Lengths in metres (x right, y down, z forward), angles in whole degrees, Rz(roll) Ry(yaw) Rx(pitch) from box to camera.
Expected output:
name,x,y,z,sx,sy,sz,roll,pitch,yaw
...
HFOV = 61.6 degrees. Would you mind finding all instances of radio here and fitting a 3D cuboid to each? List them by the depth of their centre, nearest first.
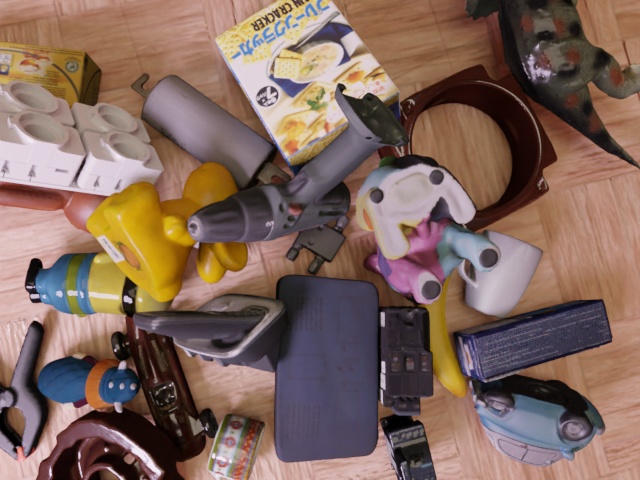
name,x,y,z,sx,sy,sz,roll,pitch,yaw
radio,0.007,0.160,0.696,0.131,0.073,0.229,1,86,-5

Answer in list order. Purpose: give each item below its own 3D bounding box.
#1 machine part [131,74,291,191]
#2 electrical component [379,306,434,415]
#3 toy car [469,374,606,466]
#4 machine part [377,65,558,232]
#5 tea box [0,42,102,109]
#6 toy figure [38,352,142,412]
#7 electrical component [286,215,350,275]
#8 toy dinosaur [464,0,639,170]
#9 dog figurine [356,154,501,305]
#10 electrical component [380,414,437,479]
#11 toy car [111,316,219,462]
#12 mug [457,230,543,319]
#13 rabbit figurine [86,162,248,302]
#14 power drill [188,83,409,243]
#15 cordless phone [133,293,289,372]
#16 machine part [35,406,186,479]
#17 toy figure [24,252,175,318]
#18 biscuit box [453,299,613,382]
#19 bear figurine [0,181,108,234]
name,x,y,z,sx,sy,sz,roll,pitch,yaw
machine part,-0.145,-0.139,0.711,0.243,0.079,0.079,35,83,-1
electrical component,0.104,0.150,0.682,0.058,0.115,0.134,0,85,0
toy car,0.270,0.236,0.695,0.162,0.109,0.102,10,101,5
machine part,0.198,-0.117,0.730,0.201,0.087,0.201,-27,87,-5
tea box,-0.387,-0.200,0.703,0.170,0.068,0.098,7,84,-5
toy figure,-0.274,0.172,0.655,0.155,0.058,0.064,-2,102,24
electrical component,-0.002,-0.002,0.735,0.063,0.021,0.094,33,84,0
toy dinosaur,0.304,-0.267,0.721,0.192,0.131,0.404,-18,84,-11
dog figurine,0.100,-0.004,0.642,0.108,0.219,0.191,-33,96,-8
electrical component,0.112,0.264,0.670,0.048,0.119,0.075,-14,83,-5
toy car,-0.201,0.185,0.689,0.089,0.053,0.202,-20,87,-3
mug,0.230,0.046,0.714,0.109,0.081,0.107,19,91,-26
rabbit figurine,-0.153,-0.021,0.631,0.162,0.122,0.173,49,52,-10
power drill,-0.012,-0.070,0.596,0.207,0.232,0.086,-49,68,29
cordless phone,-0.143,0.100,0.620,0.184,0.147,0.088,14,81,-45
machine part,-0.250,0.291,0.649,0.179,0.056,0.179,1,97,11
toy figure,-0.273,0.058,0.679,0.180,0.082,0.089,-3,70,-7
biscuit box,0.283,0.128,0.710,0.203,0.059,0.062,-11,86,-14
bear figurine,-0.336,-0.056,0.685,0.195,0.132,0.120,30,45,-29
